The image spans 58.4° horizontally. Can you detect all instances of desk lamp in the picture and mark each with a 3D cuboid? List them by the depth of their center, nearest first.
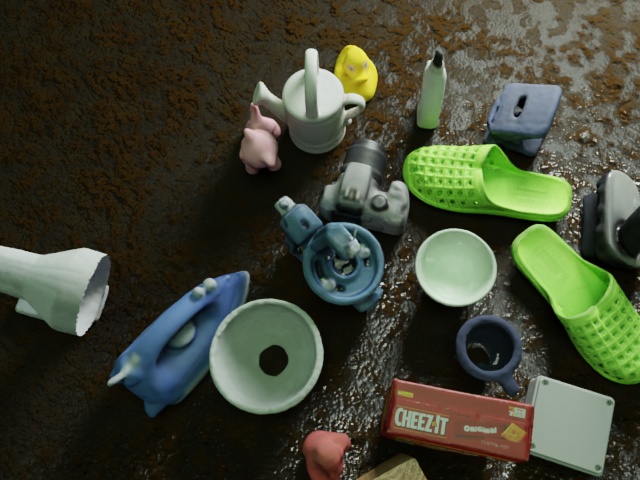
[{"bbox_3d":[-0.391,0.070,0.838,0.203,0.213,0.118,12,73,8],"label":"desk lamp"}]

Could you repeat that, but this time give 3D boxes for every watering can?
[{"bbox_3d":[-0.018,-0.225,0.924,0.173,0.194,0.101,-19,71,-3],"label":"watering can"}]

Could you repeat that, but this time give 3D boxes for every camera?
[{"bbox_3d":[0.080,-0.092,0.924,0.143,0.101,0.137,13,73,8],"label":"camera"}]

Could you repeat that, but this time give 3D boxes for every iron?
[{"bbox_3d":[-0.204,0.129,0.846,0.118,0.141,0.258,36,77,14],"label":"iron"}]

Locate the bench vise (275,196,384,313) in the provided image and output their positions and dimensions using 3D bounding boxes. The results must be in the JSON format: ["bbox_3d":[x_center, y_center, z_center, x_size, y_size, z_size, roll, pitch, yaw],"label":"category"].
[{"bbox_3d":[0.002,0.013,0.831,0.207,0.220,0.121,27,75,12],"label":"bench vise"}]

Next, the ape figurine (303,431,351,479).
[{"bbox_3d":[0.010,0.302,0.802,0.078,0.092,0.076,-38,73,-9],"label":"ape figurine"}]

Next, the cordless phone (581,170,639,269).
[{"bbox_3d":[0.461,-0.045,0.841,0.094,0.185,0.147,4,72,5],"label":"cordless phone"}]

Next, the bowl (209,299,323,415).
[{"bbox_3d":[-0.076,0.176,0.858,0.167,0.075,0.167,-1,72,3],"label":"bowl"}]

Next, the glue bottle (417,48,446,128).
[{"bbox_3d":[0.184,-0.255,0.934,0.037,0.173,0.078,2,72,5],"label":"glue bottle"}]

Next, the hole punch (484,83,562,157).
[{"bbox_3d":[0.335,-0.207,0.952,0.101,0.091,0.109,22,74,10],"label":"hole punch"}]

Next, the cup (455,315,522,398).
[{"bbox_3d":[0.243,0.173,0.829,0.092,0.095,0.117,-26,72,-5],"label":"cup"}]

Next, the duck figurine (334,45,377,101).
[{"bbox_3d":[0.062,-0.304,1.003,0.077,0.086,0.104,-14,71,-1],"label":"duck figurine"}]

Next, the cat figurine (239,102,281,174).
[{"bbox_3d":[-0.102,-0.165,0.950,0.067,0.118,0.128,-7,71,1],"label":"cat figurine"}]
